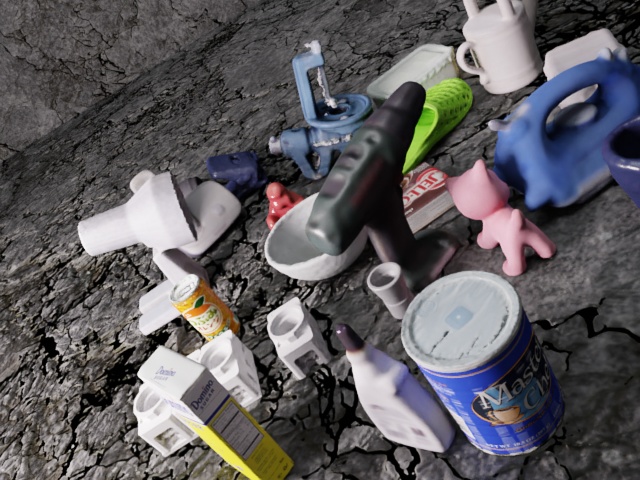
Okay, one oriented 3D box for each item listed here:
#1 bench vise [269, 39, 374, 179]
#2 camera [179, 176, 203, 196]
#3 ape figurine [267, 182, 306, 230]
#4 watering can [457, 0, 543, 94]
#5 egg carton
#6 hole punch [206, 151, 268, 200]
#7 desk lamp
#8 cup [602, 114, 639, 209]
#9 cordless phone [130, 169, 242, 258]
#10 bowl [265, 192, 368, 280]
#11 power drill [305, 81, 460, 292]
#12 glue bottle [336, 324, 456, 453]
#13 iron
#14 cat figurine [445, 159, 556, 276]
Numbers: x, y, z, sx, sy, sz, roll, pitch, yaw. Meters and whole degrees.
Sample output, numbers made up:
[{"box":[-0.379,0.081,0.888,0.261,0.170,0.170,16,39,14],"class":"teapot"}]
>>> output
[{"box":[-0.007,-0.220,1.000,0.207,0.220,0.121,-35,33,0],"class":"bench vise"},{"box":[-0.302,-0.074,1.187,0.136,0.101,0.143,-30,33,8],"class":"camera"},{"box":[-0.059,-0.056,0.954,0.077,0.092,0.076,-22,35,20],"class":"ape figurine"},{"box":[0.289,-0.351,0.928,0.100,0.195,0.173,9,52,47],"class":"watering can"},{"box":[0.381,-0.236,0.813,0.107,0.070,0.150,-20,35,22],"class":"egg carton"},{"box":[-0.170,-0.145,1.169,0.101,0.091,0.108,-34,33,2],"class":"hole punch"},{"box":[-0.269,0.017,0.934,0.203,0.214,0.117,-33,33,2],"class":"desk lamp"},{"box":[0.351,-0.064,0.595,0.091,0.095,0.118,-12,39,31],"class":"cup"},{"box":[-0.247,-0.074,1.058,0.093,0.185,0.148,12,55,49],"class":"cordless phone"},{"box":[0.008,0.003,0.834,0.167,0.075,0.167,-23,34,17],"class":"bowl"},{"box":[0.089,-0.046,0.700,0.075,0.209,0.230,14,56,50],"class":"power drill"},{"box":[0.060,0.133,0.526,0.077,0.174,0.037,0,46,42],"class":"glue bottle"},{"box":[0.317,-0.154,0.698,0.258,0.142,0.118,-38,33,-4],"class":"iron"},{"box":[0.204,-0.038,0.671,0.067,0.118,0.127,-34,33,1],"class":"cat figurine"}]
